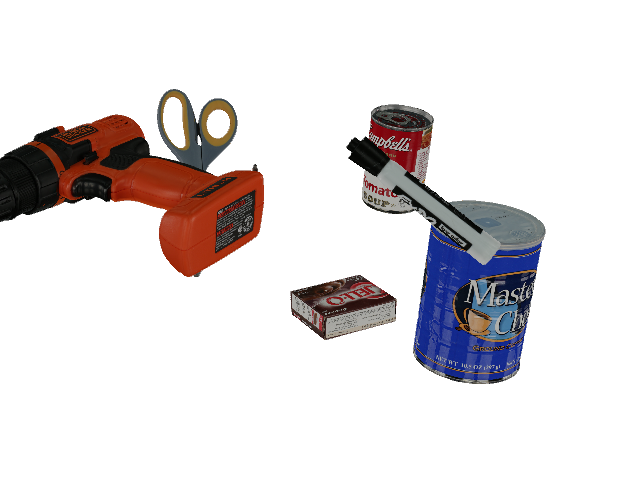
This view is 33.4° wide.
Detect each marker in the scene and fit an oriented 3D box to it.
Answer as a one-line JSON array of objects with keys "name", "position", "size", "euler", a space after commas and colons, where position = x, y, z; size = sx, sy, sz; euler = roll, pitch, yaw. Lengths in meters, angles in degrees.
[{"name": "marker", "position": [0.067, -0.028, 0.710], "size": [0.121, 0.020, 0.020], "euler": [39, 1, 1]}]

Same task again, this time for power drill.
[{"name": "power drill", "position": [-0.151, -0.035, 0.800], "size": [0.188, 0.057, 0.184], "euler": [21, 34, 26]}]

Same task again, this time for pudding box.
[{"name": "pudding box", "position": [0.030, 0.086, 1.399], "size": [0.113, 0.039, 0.090], "euler": [-15, 25, -27]}]

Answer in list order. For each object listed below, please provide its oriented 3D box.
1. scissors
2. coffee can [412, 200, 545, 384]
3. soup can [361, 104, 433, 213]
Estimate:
[{"name": "scissors", "position": [-0.119, -0.069, 1.147], "size": [0.096, 0.202, 0.016], "euler": [-16, -4, -21]}, {"name": "coffee can", "position": [0.144, 0.046, 0.985], "size": [0.103, 0.140, 0.103], "euler": [5, 23, -2]}, {"name": "soup can", "position": [0.083, -0.089, 1.163], "size": [0.068, 0.102, 0.068], "euler": [5, 29, -3]}]
